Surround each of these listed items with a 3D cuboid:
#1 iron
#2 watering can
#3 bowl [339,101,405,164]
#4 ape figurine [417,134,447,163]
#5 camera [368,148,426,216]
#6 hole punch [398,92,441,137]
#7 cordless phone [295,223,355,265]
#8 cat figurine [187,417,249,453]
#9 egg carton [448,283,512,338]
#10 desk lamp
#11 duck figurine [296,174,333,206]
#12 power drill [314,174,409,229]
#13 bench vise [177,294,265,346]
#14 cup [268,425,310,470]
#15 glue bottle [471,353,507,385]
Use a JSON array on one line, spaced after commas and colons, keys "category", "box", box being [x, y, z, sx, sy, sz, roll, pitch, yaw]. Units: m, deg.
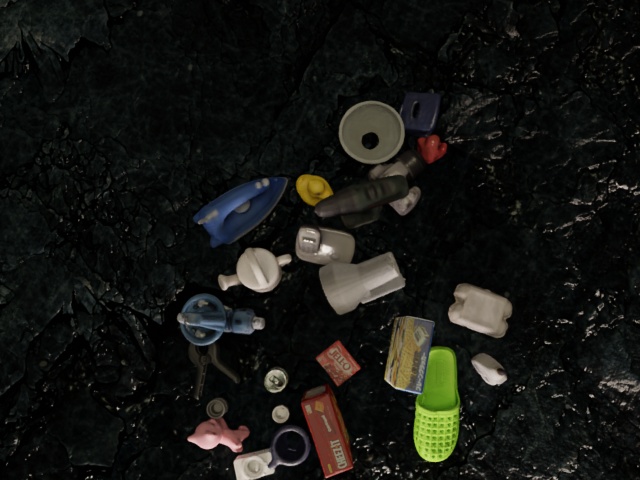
[{"category": "iron", "box": [-0.191, -0.095, 1.414, 0.258, 0.141, 0.118, -36, 83, -5]}, {"category": "watering can", "box": [-0.153, 0.074, 1.362, 0.173, 0.194, 0.101, -44, 84, -6]}, {"category": "bowl", "box": [0.130, -0.267, 1.473, 0.167, 0.075, 0.167, 0, 82, 0]}, {"category": "ape figurine", "box": [0.285, -0.240, 1.461, 0.078, 0.092, 0.076, 35, 83, 5]}, {"category": "camera", "box": [0.212, -0.157, 1.444, 0.137, 0.101, 0.143, -41, 84, -5]}, {"category": "hole punch", "box": [0.252, -0.323, 1.473, 0.101, 0.091, 0.109, 12, 82, 2]}, {"category": "cordless phone", "box": [0.013, 0.005, 1.377, 0.147, 0.185, 0.094, 7, 82, 1]}, {"category": "cat figurine", "box": [-0.238, 0.462, 1.344, 0.127, 0.118, 0.067, 18, 82, 3]}, {"category": "egg carton", "box": [0.395, 0.173, 1.412, 0.150, 0.069, 0.107, 19, 82, 3]}, {"category": "desk lamp", "box": [0.103, 0.091, 1.351, 0.203, 0.213, 0.118, -23, 82, -3]}, {"category": "duck figurine", "box": [-0.014, -0.131, 1.447, 0.104, 0.086, 0.077, 35, 83, 5]}, {"category": "power drill", "box": [0.097, -0.087, 1.379, 0.229, 0.208, 0.075, -20, 82, -3]}, {"category": "bench vise", "box": [-0.240, 0.176, 1.334, 0.207, 0.220, 0.121, -14, 82, -2]}, {"category": "cup", "box": [-0.076, 0.488, 1.352, 0.091, 0.095, 0.118, 42, 84, 6]}, {"category": "glue bottle", "box": [0.406, 0.306, 1.340, 0.037, 0.173, 0.078, -34, 83, -4]}]
